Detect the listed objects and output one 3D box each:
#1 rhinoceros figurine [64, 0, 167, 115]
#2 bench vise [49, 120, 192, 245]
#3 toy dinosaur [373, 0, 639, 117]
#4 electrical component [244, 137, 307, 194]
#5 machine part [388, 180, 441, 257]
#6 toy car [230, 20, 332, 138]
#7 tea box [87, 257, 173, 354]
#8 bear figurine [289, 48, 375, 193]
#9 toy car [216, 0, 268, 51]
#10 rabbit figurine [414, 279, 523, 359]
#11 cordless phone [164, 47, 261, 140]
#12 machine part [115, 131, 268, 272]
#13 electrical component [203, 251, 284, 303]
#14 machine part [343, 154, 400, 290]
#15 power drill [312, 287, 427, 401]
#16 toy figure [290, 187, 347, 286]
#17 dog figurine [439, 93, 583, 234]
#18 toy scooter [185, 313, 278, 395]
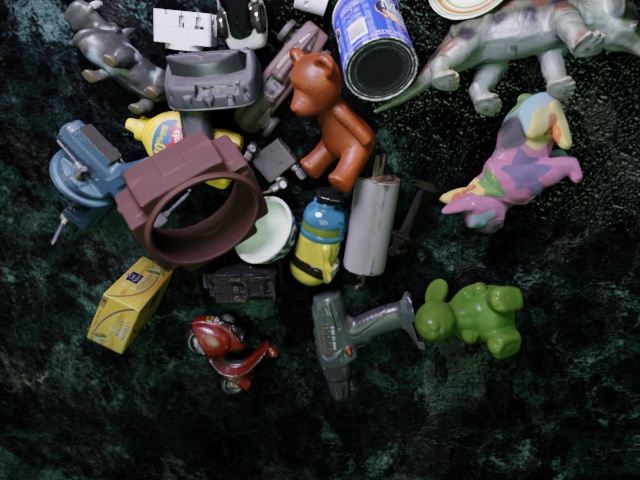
[{"bbox_3d":[-0.312,-0.287,0.838,0.190,0.112,0.073,42,137,-24],"label":"rhinoceros figurine"},{"bbox_3d":[-0.370,-0.079,0.918,0.223,0.129,0.240,40,129,-20],"label":"bench vise"},{"bbox_3d":[0.277,-0.293,0.785,0.405,0.192,0.131,-2,146,19],"label":"toy dinosaur"},{"bbox_3d":[-0.081,-0.127,0.913,0.078,0.045,0.102,-30,106,15],"label":"electrical component"},{"bbox_3d":[0.159,-0.034,0.921,0.039,0.084,0.138,29,100,28],"label":"machine part"},{"bbox_3d":[-0.066,-0.256,0.862,0.089,0.053,0.202,41,109,-8],"label":"toy car"},{"bbox_3d":[-0.331,0.110,0.952,0.068,0.170,0.098,27,111,-4],"label":"tea box"},{"bbox_3d":[0.004,-0.184,0.817,0.132,0.120,0.195,-52,137,-6],"label":"bear figurine"},{"bbox_3d":[-0.129,-0.390,0.814,0.074,0.056,0.201,-6,109,13],"label":"toy car"},{"bbox_3d":[0.238,0.122,0.926,0.170,0.159,0.121,-5,109,-14],"label":"rabbit figurine"},{"bbox_3d":[-0.161,-0.199,0.834,0.147,0.089,0.184,-2,109,5],"label":"cordless phone"},{"bbox_3d":[-0.192,-0.053,0.838,0.201,0.087,0.201,-31,149,-9],"label":"machine part"},{"bbox_3d":[-0.135,0.064,0.951,0.134,0.115,0.058,-1,108,2],"label":"electrical component"},{"bbox_3d":[0.088,-0.028,0.922,0.079,0.079,0.243,7,111,1],"label":"machine part"},{"bbox_3d":[0.091,0.186,1.006,0.207,0.086,0.231,-13,106,16],"label":"power drill"},{"bbox_3d":[-0.001,-0.005,0.935,0.089,0.082,0.180,17,119,18],"label":"toy figure"},{"bbox_3d":[0.290,-0.114,0.862,0.219,0.108,0.191,-22,108,14],"label":"dog figurine"},{"bbox_3d":[-0.162,0.207,1.027,0.135,0.075,0.183,-26,110,13],"label":"toy scooter"}]
